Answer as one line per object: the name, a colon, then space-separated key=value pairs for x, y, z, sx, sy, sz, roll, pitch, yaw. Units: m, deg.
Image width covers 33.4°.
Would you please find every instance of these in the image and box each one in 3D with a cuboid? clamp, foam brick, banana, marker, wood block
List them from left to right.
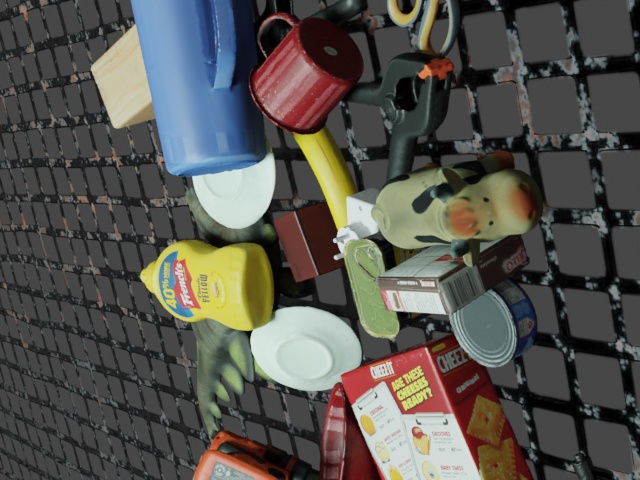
wood block: x=-0.190 y=-0.215 z=1.301 sx=0.207 sy=0.090 sz=0.090 roll=-21 pitch=90 yaw=55
clamp: x=-0.039 y=-0.232 z=1.133 sx=0.165 sy=0.036 sz=0.210 roll=55 pitch=140 yaw=22
foam brick: x=-0.008 y=0.001 z=1.198 sx=0.053 sy=0.051 sz=0.078 roll=-20 pitch=91 yaw=57
banana: x=0.007 y=-0.077 z=1.156 sx=0.198 sy=0.037 sz=0.070 roll=62 pitch=166 yaw=14
clamp: x=0.073 y=-0.134 z=1.023 sx=0.120 sy=0.039 sz=0.172 roll=54 pitch=149 yaw=14
marker: x=0.261 y=0.255 z=0.987 sx=0.020 sy=0.020 sz=0.121 roll=-23 pitch=88 yaw=56

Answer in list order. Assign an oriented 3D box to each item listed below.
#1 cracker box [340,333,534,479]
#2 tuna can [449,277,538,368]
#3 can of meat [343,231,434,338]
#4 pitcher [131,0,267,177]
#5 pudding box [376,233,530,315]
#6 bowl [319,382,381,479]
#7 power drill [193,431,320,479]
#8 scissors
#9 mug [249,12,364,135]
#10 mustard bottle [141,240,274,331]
cracker box: x=0.127 y=0.214 z=1.106 sx=0.164 sy=0.071 sz=0.214 roll=-28 pitch=83 yaw=54
tuna can: x=0.164 y=0.075 z=1.015 sx=0.086 sy=0.033 sz=0.086 roll=29 pitch=129 yaw=43
can of meat: x=0.080 y=0.035 z=1.064 sx=0.058 sy=0.083 sz=0.102 roll=-2 pitch=106 yaw=53
pitcher: x=-0.122 y=-0.194 z=1.114 sx=0.145 sy=0.149 sz=0.243 roll=-9 pitch=90 yaw=22
pudding box: x=0.122 y=0.028 z=0.980 sx=0.090 sy=0.113 sz=0.039 roll=-3 pitch=110 yaw=55
bowl: x=0.038 y=0.245 z=1.218 sx=0.162 sy=0.055 sz=0.162 roll=-174 pitch=90 yaw=-82
power drill: x=-0.065 y=0.291 z=1.290 sx=0.184 sy=0.187 sz=0.057 roll=19 pitch=88 yaw=11
scissors: x=0.101 y=-0.259 z=0.947 sx=0.096 sy=0.016 sz=0.202 roll=34 pitch=132 yaw=40
mug: x=-0.017 y=-0.174 z=1.052 sx=0.117 sy=0.093 sz=0.082 roll=55 pitch=133 yaw=9
mustard bottle: x=-0.141 y=0.048 z=1.244 sx=0.192 sy=0.058 sz=0.096 roll=4 pitch=104 yaw=41
